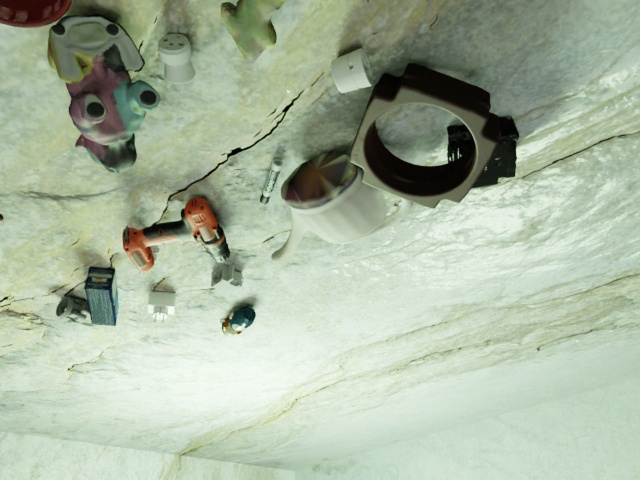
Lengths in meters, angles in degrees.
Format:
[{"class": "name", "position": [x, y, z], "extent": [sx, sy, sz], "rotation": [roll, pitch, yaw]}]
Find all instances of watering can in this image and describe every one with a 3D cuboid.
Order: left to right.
[{"class": "watering can", "position": [0.003, -0.050, 0.986], "extent": [0.345, 0.106, 0.221], "rotation": [-21, -40, 23]}]

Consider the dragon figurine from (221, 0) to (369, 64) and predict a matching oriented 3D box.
[{"class": "dragon figurine", "position": [-0.049, -0.365, 0.546], "extent": [0.243, 0.125, 0.400], "rotation": [8, -37, -1]}]
